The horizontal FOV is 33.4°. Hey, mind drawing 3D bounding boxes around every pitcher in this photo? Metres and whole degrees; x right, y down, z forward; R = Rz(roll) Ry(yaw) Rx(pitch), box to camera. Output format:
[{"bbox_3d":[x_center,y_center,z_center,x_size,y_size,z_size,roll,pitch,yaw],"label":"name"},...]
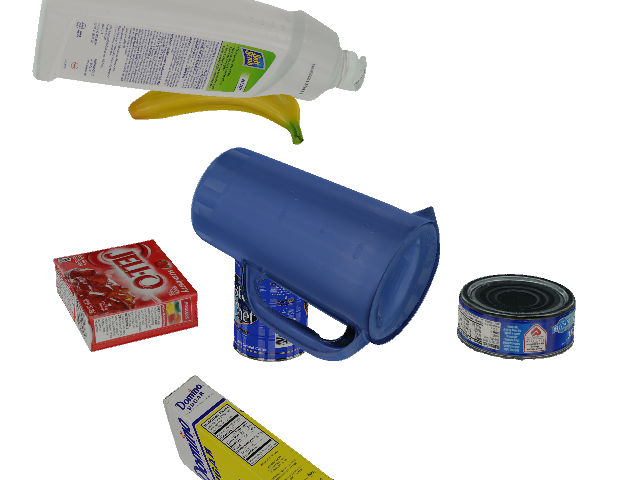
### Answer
[{"bbox_3d":[-0.015,0.005,1.076,0.243,0.145,0.149,26,27,25],"label":"pitcher"}]

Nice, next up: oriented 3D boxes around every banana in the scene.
[{"bbox_3d":[-0.101,-0.144,1.103,0.198,0.037,0.069,9,47,20],"label":"banana"}]

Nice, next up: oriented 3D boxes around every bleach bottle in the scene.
[{"bbox_3d":[-0.090,-0.150,0.830,0.250,0.068,0.103,10,-31,-15],"label":"bleach bottle"}]

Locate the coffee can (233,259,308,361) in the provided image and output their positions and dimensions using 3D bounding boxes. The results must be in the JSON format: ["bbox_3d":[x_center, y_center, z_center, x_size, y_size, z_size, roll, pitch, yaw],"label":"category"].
[{"bbox_3d":[-0.066,0.078,1.437,0.103,0.140,0.103,2,20,-1],"label":"coffee can"}]

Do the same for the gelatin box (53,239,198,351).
[{"bbox_3d":[-0.131,0.034,0.710,0.073,0.030,0.089,-12,29,-24],"label":"gelatin box"}]

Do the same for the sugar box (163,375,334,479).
[{"bbox_3d":[-0.057,0.197,0.907,0.176,0.093,0.048,27,52,34],"label":"sugar box"}]

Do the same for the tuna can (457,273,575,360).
[{"bbox_3d":[0.144,0.055,0.786,0.086,0.034,0.086,-1,19,0],"label":"tuna can"}]
